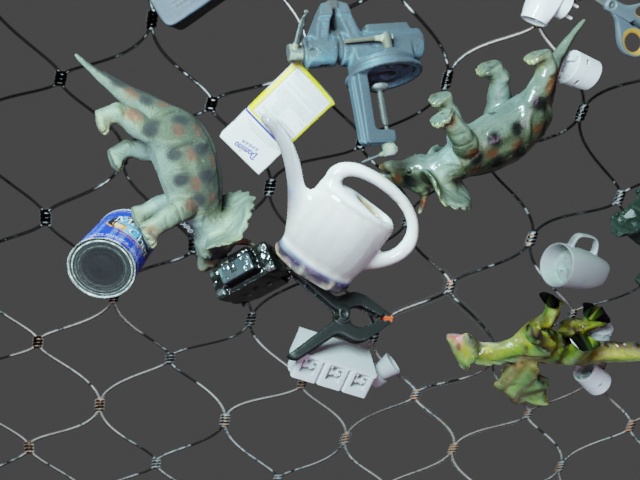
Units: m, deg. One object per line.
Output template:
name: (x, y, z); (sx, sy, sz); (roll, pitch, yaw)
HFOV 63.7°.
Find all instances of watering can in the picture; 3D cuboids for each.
watering can: (0.003, -0.044, 0.870); (0.345, 0.106, 0.222); (32, 105, -17)

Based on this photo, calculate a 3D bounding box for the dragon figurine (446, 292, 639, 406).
dragon figurine: (0.452, 0.238, 1.002); (0.410, 0.125, 0.237); (17, 128, -2)
